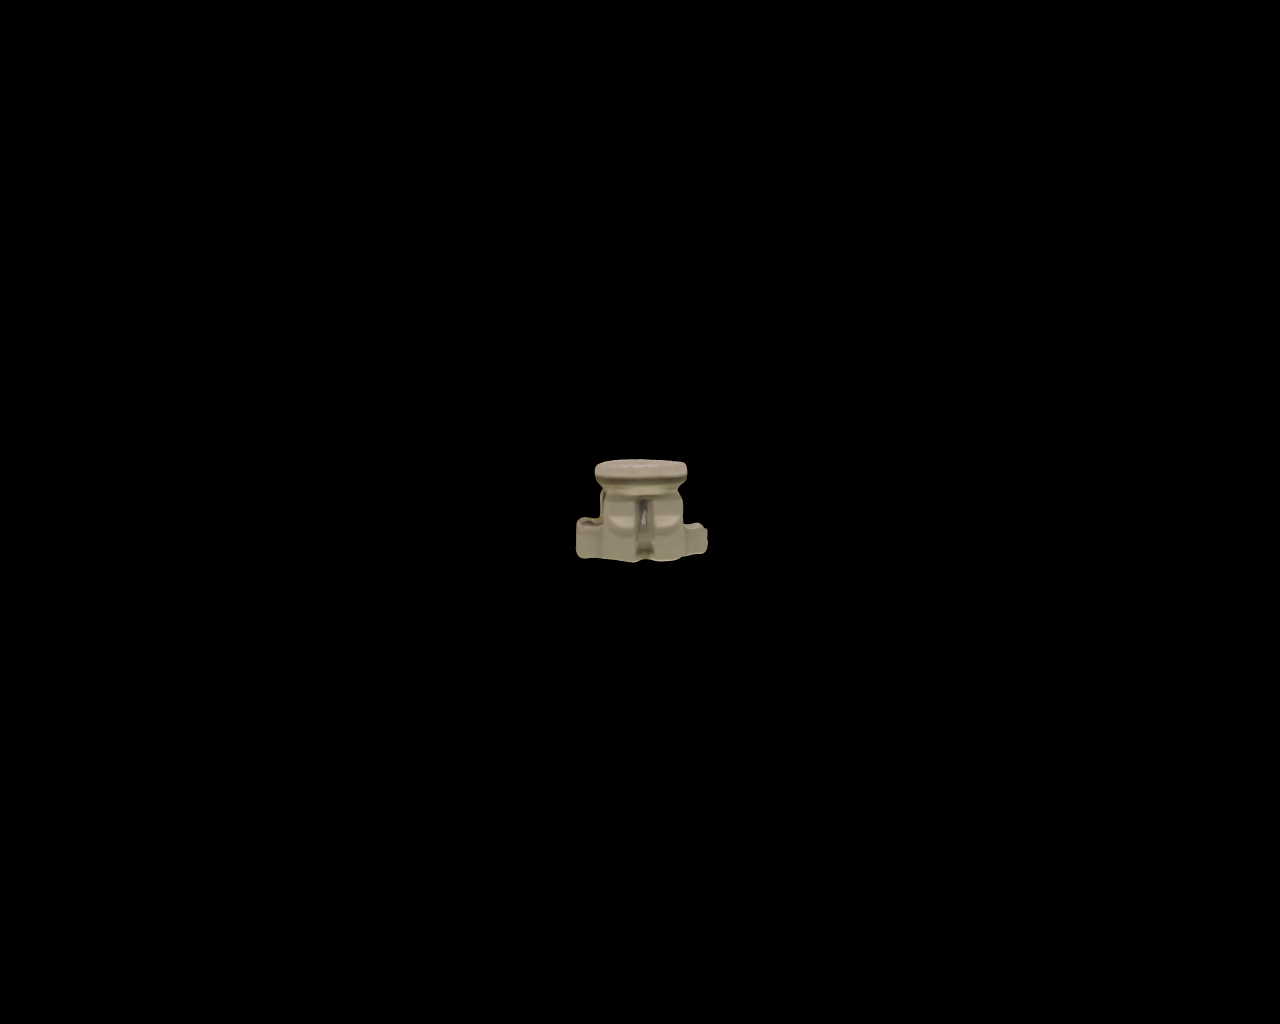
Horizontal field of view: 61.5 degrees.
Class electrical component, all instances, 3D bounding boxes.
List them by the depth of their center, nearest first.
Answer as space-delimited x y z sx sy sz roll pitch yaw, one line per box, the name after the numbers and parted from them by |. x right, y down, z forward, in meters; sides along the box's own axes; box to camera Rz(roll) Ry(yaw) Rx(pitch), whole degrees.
0.001 -0.003 0.650 0.078 0.057 0.058 -1 8 -5 | electrical component
